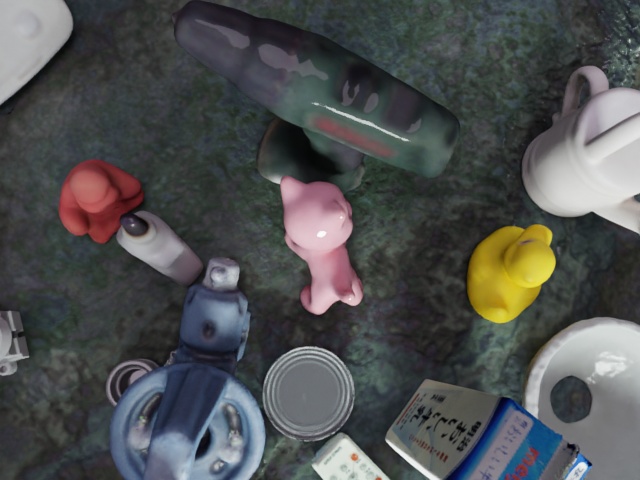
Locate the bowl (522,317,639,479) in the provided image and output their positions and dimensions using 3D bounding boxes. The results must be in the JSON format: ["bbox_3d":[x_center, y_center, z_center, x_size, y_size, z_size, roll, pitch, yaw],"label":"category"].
[{"bbox_3d":[0.263,0.159,0.553,0.167,0.074,0.167,1,81,-7],"label":"bowl"}]

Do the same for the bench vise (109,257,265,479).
[{"bbox_3d":[-0.108,0.116,0.442,0.121,0.219,0.207,-7,82,-7],"label":"bench vise"}]

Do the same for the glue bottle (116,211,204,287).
[{"bbox_3d":[-0.140,0.001,0.480,0.078,0.173,0.037,36,79,0],"label":"glue bottle"}]

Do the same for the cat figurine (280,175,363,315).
[{"bbox_3d":[0.005,0.002,0.526,0.067,0.117,0.128,-18,83,-9],"label":"cat figurine"}]

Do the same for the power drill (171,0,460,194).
[{"bbox_3d":[-0.006,-0.103,0.495,0.229,0.208,0.076,18,79,-3],"label":"power drill"}]

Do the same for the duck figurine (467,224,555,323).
[{"bbox_3d":[0.193,0.030,0.560,0.077,0.086,0.105,27,79,-1],"label":"duck figurine"}]

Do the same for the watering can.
[{"bbox_3d":[0.282,-0.082,0.533,0.101,0.194,0.173,-39,87,-11],"label":"watering can"}]

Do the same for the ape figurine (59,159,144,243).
[{"bbox_3d":[-0.203,-0.043,0.521,0.078,0.092,0.076,-13,83,-8],"label":"ape figurine"}]

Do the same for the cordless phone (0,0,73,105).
[{"bbox_3d":[-0.308,-0.205,0.487,0.094,0.185,0.148,38,79,1],"label":"cordless phone"}]
